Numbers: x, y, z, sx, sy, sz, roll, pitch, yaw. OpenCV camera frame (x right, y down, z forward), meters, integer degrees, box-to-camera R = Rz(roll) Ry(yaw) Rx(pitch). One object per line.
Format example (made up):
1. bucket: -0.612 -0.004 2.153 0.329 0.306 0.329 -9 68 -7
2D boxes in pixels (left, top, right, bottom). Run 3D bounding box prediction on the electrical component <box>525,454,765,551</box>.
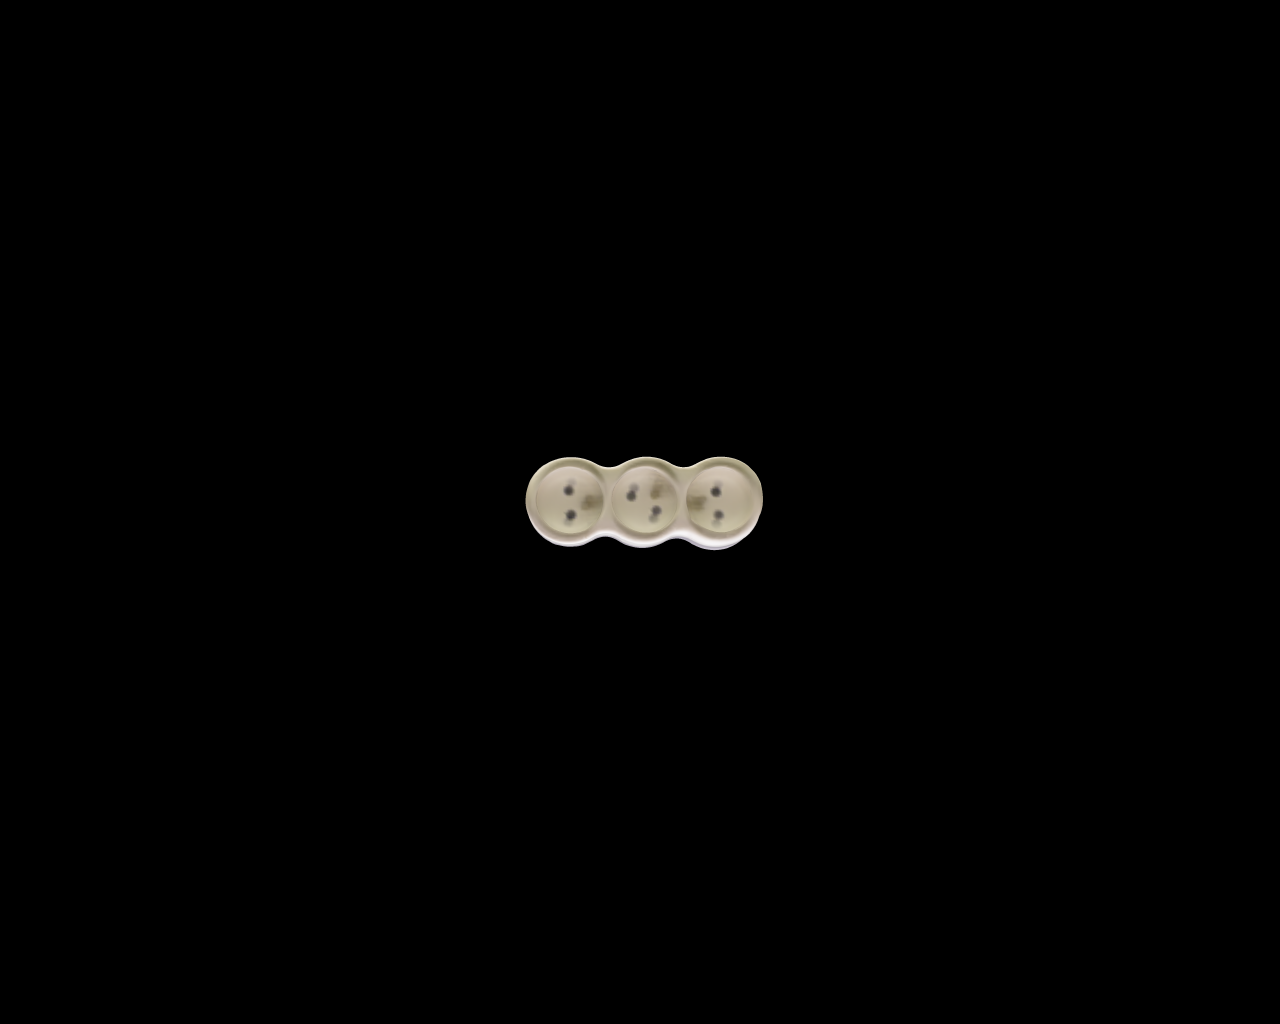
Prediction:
1. electrical component: 0.001 -0.003 0.650 0.138 0.052 0.073 1 -7 -5
